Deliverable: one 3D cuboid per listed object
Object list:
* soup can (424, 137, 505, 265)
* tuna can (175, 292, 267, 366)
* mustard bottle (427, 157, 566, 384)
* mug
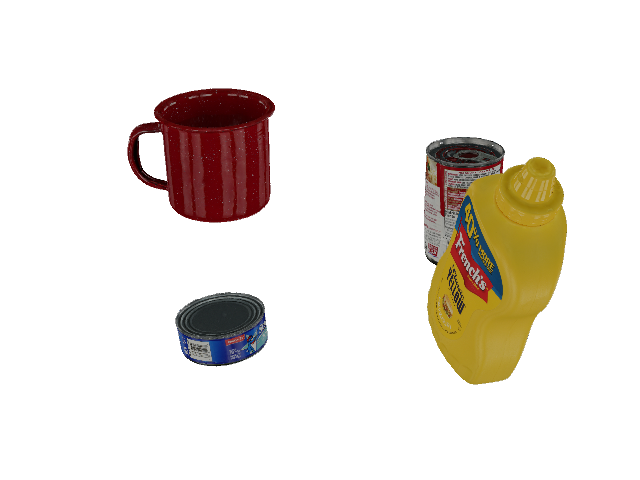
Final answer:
[{"bbox_3d":[0.127,-0.032,0.945,0.068,0.102,0.068,-1,25,0],"label":"soup can"},{"bbox_3d":[-0.093,0.084,1.019,0.086,0.034,0.086,-6,25,3],"label":"tuna can"},{"bbox_3d":[0.121,0.012,0.716,0.058,0.096,0.192,-6,-35,-13],"label":"mustard bottle"},{"bbox_3d":[-0.093,-0.066,0.838,0.117,0.081,0.093,-1,27,-1],"label":"mug"}]
